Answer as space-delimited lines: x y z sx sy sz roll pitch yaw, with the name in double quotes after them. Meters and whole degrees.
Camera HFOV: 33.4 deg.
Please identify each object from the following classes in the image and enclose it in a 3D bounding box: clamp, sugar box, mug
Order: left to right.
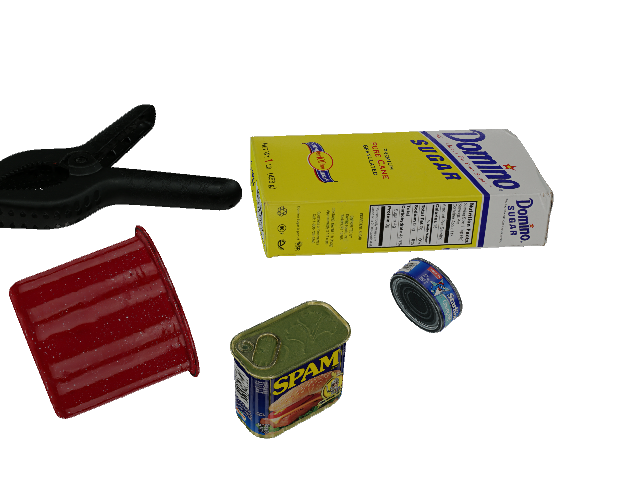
-0.177 -0.046 0.835 0.209 0.036 0.165 -22 41 -35 "clamp"
-0.126 0.049 0.613 0.081 0.093 0.117 -21 3 -15 "mug"
0.047 -0.033 0.672 0.176 0.048 0.093 -5 32 -7 "sugar box"

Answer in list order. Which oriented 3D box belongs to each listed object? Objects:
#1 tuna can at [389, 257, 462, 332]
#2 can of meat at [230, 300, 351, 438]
0.121 0.064 1.232 0.033 0.086 0.086 -38 17 -24 "tuna can"
-0.026 0.112 0.919 0.101 0.084 0.057 -24 48 -28 "can of meat"
